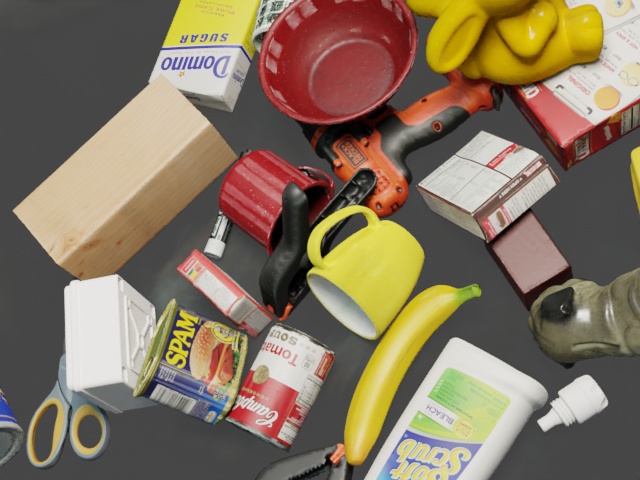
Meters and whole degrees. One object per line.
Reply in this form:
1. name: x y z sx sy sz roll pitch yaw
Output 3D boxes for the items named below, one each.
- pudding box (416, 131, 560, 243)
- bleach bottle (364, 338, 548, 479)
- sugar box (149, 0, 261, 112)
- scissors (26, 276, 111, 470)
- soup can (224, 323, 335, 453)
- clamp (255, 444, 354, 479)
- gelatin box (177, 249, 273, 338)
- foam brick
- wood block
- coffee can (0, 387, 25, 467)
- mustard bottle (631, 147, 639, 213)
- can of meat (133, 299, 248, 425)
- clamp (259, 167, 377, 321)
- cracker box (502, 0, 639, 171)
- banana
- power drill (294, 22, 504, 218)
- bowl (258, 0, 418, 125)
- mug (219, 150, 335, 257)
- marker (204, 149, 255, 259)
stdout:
1. pudding box: 0.155 -0.053 1.001 0.090 0.039 0.114 -41 26 -6
2. bleach bottle: 0.094 0.216 0.936 0.103 0.068 0.251 28 82 24
3. sugar box: -0.113 -0.233 1.173 0.093 0.048 0.176 13 73 19
4. scissors: -0.240 0.137 1.083 0.096 0.016 0.201 10 73 17
5. soup can: -0.036 0.138 0.998 0.069 0.068 0.102 22 77 22
6. clamp: -0.053 0.264 0.972 0.165 0.036 0.210 32 79 24
7. gelatin box: -0.091 0.053 1.033 0.073 0.089 0.030 41 86 25
8. foam brick: 0.192 0.016 0.989 0.051 0.053 0.078 -31 65 2
9. wood block: -0.198 -0.058 1.105 0.206 0.090 0.091 -44 65 -3
10. coffee can: -0.370 0.160 1.063 0.103 0.102 0.140 -35 64 0
11. mustard bottle: 0.385 -0.054 0.960 0.192 0.058 0.096 -10 62 11
12. can of meat: -0.119 0.116 1.003 0.084 0.058 0.102 25 38 -12
13. clamp: -0.007 0.001 1.021 0.120 0.172 0.039 -16 52 -37
14. cracker box: 0.282 -0.192 1.034 0.214 0.072 0.164 -32 64 3
15. banana: 0.071 0.114 0.983 0.037 0.070 0.198 35 86 -15
16. power drill: 0.075 -0.138 1.080 0.187 0.057 0.184 -38 68 2
17. bowl: 0.023 -0.173 1.046 0.162 0.055 0.162 -8 65 17
18. mug: -0.037 -0.042 1.063 0.082 0.093 0.117 36 52 29
19. marker: -0.091 -0.039 1.107 0.020 0.020 0.121 13 74 19
